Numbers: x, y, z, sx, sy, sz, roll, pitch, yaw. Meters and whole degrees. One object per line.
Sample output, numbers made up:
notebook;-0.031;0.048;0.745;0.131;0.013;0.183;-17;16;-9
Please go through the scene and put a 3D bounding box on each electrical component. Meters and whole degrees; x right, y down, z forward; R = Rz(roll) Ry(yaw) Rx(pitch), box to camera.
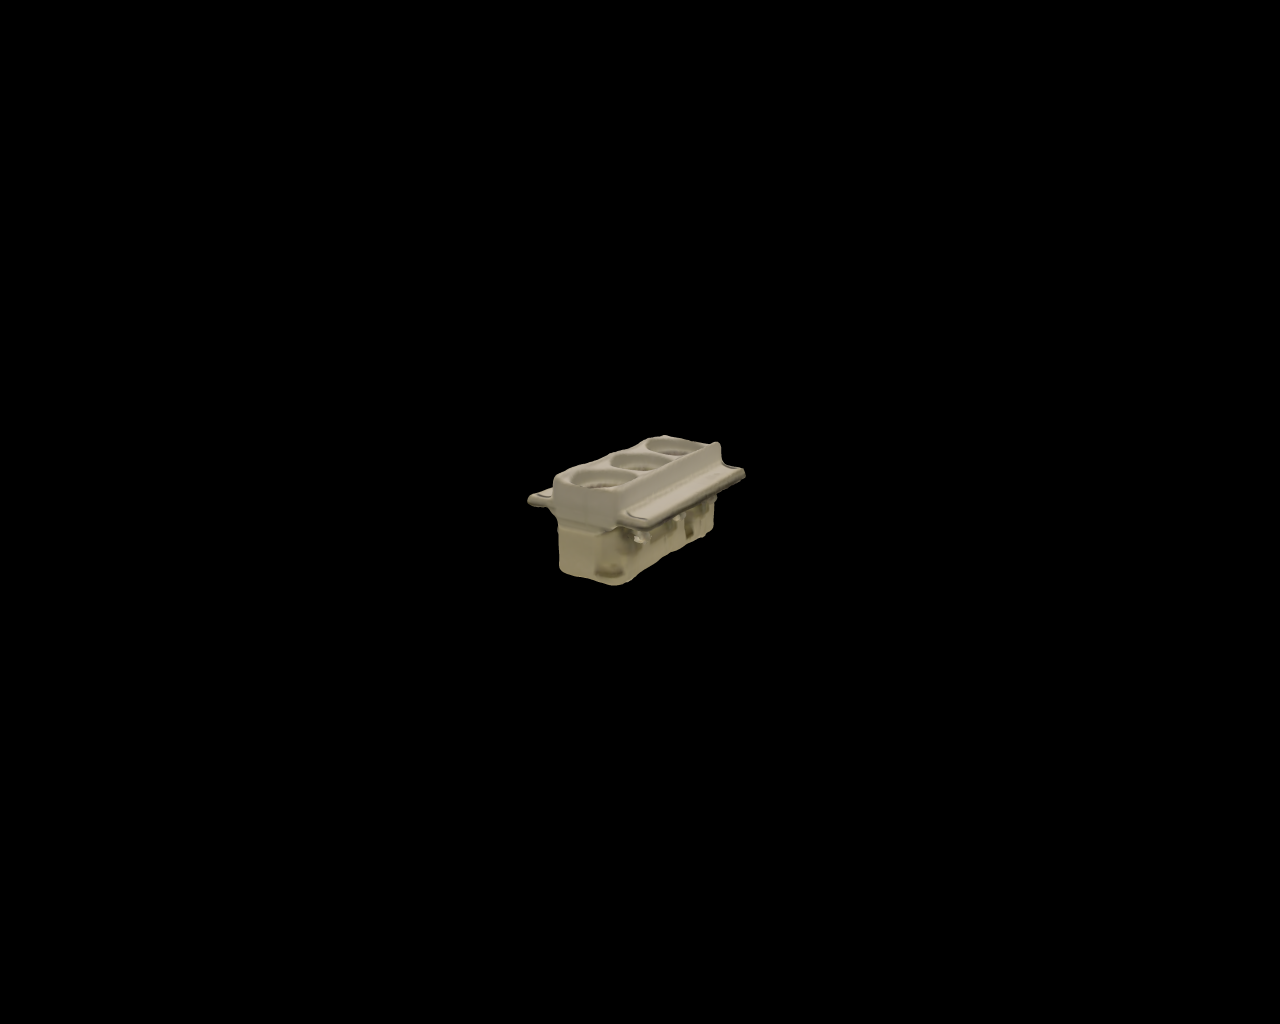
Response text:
electrical component;0.001;-0.003;0.650;0.079;0.063;0.121;11;21;30
